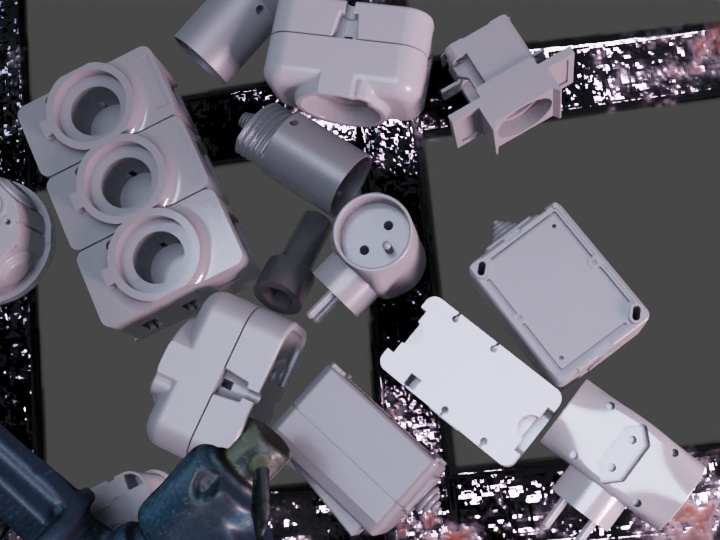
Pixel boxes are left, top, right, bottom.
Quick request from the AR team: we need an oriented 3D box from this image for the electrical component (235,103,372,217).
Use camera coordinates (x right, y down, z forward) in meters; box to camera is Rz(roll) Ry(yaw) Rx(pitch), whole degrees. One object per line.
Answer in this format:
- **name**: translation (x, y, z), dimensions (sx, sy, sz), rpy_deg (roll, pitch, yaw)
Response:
- **electrical component**: translation (-0.038, -0.071, 0.647), dimensions (0.081, 0.043, 0.043), rpy_deg (33, 85, 13)

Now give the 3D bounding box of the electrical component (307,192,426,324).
- **electrical component**: translation (0.000, 0.000, 0.609), dimensions (0.043, 0.077, 0.079), rpy_deg (44, 88, 14)

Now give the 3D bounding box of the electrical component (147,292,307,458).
- **electrical component**: translation (-0.079, 0.064, 0.619), dimensions (0.059, 0.053, 0.095), rpy_deg (23, 82, 13)

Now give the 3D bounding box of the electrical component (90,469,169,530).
- **electrical component**: translation (-0.127, 0.176, 0.601), dimensions (0.078, 0.057, 0.113), rpy_deg (-26, 75, 3)

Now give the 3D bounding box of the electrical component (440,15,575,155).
- **electrical component**: translation (0.084, -0.112, 0.638), dimensions (0.081, 0.042, 0.063), rpy_deg (-29, 74, 1)

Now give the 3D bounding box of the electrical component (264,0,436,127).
- **electrical component**: translation (-0.006, -0.123, 0.648), dimensions (0.095, 0.053, 0.059), rpy_deg (9, 80, 10)

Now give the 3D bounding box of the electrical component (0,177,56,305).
- **electrical component**: translation (-0.233, -0.021, 0.662), dimensions (0.080, 0.051, 0.080), rpy_deg (-2, 78, 8)

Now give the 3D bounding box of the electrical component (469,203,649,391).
- **electrical component**: translation (0.105, 0.012, 0.599), dimensions (0.062, 0.061, 0.096), rpy_deg (-37, 75, -1)

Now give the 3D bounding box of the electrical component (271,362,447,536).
- **electrical component**: translation (0.002, 0.107, 0.594), dimensions (0.096, 0.061, 0.061), rpy_deg (41, 87, 14)

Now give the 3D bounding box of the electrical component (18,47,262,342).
- **electrical component**: translation (-0.133, -0.046, 0.646), dimensions (0.089, 0.061, 0.150), rpy_deg (-26, 76, 2)

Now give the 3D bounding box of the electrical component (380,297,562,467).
- **electrical component**: translation (0.062, 0.063, 0.597), dimensions (0.089, 0.055, 0.050), rpy_deg (38, 86, 14)

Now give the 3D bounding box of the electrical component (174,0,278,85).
- **electrical component**: translation (-0.073, -0.160, 0.671), dimensions (0.043, 0.043, 0.081), rpy_deg (40, 86, 14)

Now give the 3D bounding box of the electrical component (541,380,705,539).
- **electrical component**: translation (0.131, 0.114, 0.582), dimensions (0.077, 0.043, 0.079), rpy_deg (37, 89, 13)
